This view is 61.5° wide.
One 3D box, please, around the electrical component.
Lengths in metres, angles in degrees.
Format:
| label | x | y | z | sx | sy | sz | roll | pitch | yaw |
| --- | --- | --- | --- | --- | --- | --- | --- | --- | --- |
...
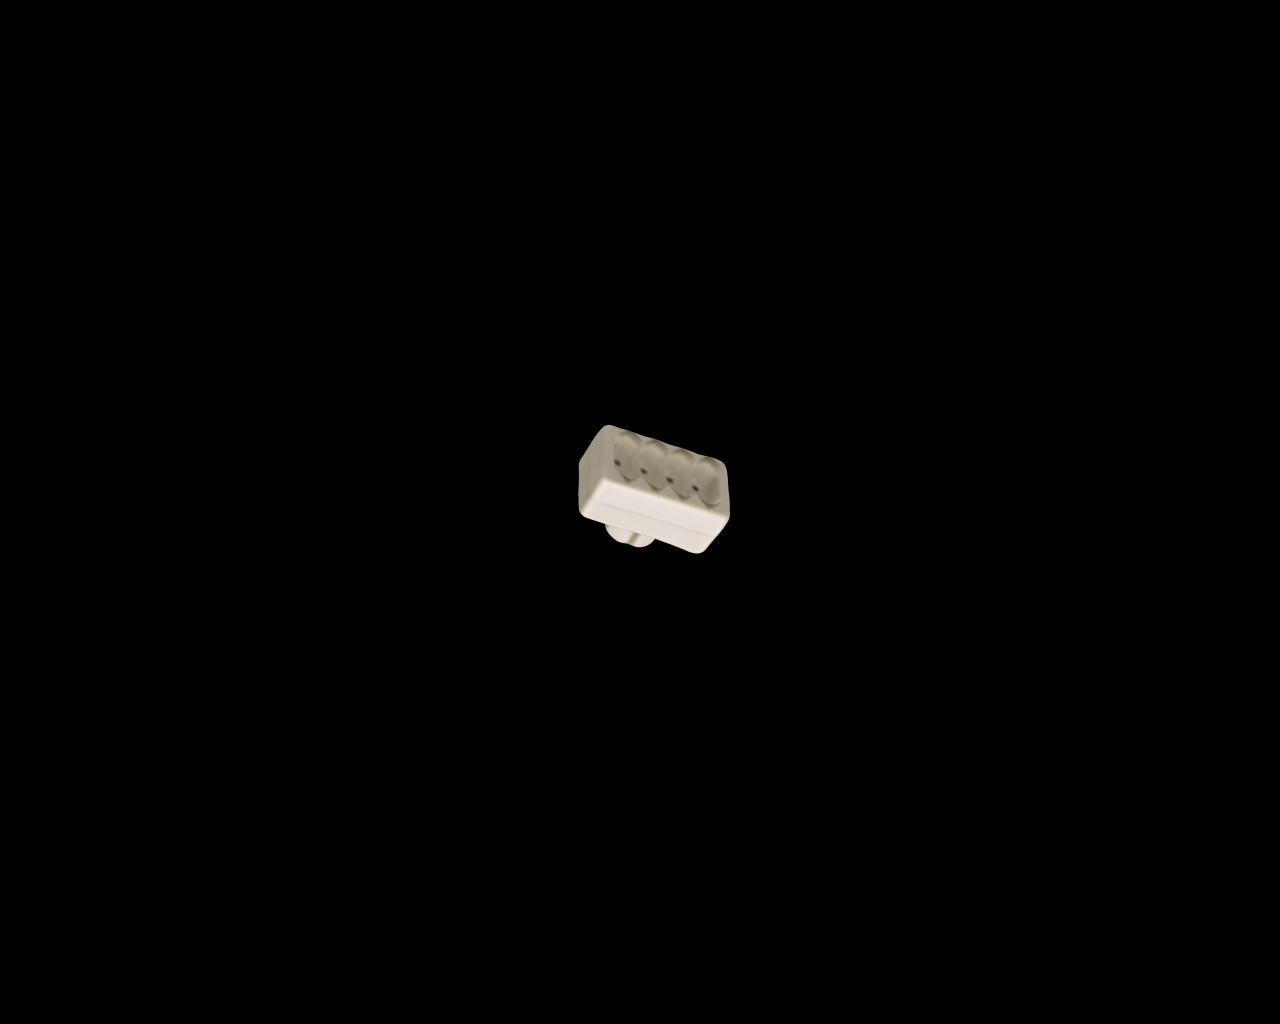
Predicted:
| label | x | y | z | sx | sy | sz | roll | pitch | yaw |
| --- | --- | --- | --- | --- | --- | --- | --- | --- | --- |
| electrical component | 0.001 | -0.003 | 0.650 | 0.083 | 0.047 | 0.075 | 18 | -44 | -19 |
